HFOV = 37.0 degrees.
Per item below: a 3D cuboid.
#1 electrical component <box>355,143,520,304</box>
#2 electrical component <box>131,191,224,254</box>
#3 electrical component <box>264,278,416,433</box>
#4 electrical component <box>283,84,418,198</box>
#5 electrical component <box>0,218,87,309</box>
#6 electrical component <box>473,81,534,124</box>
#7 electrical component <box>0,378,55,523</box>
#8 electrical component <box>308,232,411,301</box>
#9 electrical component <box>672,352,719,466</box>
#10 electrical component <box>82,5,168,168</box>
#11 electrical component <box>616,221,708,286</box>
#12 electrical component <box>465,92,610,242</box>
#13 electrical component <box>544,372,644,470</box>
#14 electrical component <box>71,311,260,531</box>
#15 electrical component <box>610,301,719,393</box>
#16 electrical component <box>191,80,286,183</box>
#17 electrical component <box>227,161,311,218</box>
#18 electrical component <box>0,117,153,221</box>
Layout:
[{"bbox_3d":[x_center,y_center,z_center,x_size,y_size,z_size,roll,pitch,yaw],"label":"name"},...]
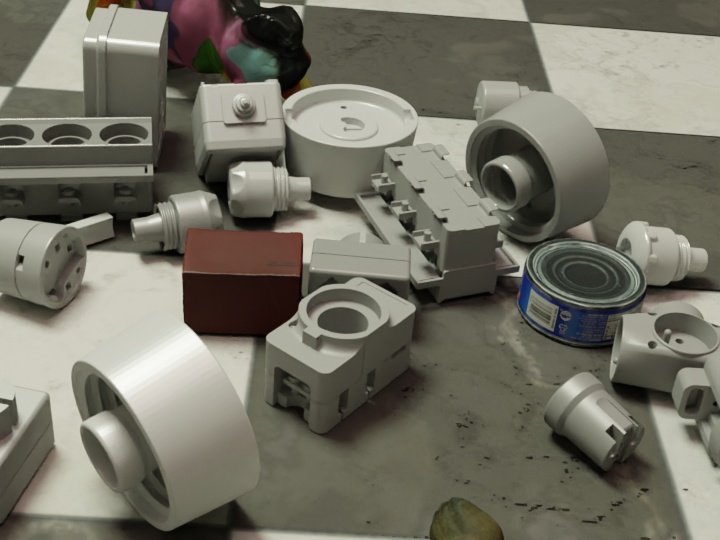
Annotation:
[{"bbox_3d":[0.055,-0.039,0.782,0.079,0.063,0.121,-9,37,-19],"label":"electrical component"},{"bbox_3d":[-0.131,-0.032,0.766,0.062,0.043,0.043,-11,38,-20],"label":"electrical component"},{"bbox_3d":[-0.012,0.047,0.657,0.050,0.055,0.089,28,41,29],"label":"electrical component"},{"bbox_3d":[-0.010,-0.098,0.860,0.108,0.060,0.108,3,35,-2],"label":"electrical component"},{"bbox_3d":[-0.215,-0.006,0.709,0.047,0.055,0.055,11,35,15],"label":"electrical component"},{"bbox_3d":[0.139,-0.149,0.971,0.078,0.040,0.040,1,35,-6],"label":"electrical component"},{"bbox_3d":[-0.199,0.080,0.566,0.047,0.076,0.065,10,35,7],"label":"electrical component"},{"bbox_3d":[0.000,0.000,0.733,0.066,0.047,0.076,5,35,0],"label":"electrical component"},{"bbox_3d":[0.230,0.087,0.630,0.078,0.058,0.057,4,32,-1],"label":"electrical component"},{"bbox_3d":[-0.187,-0.146,0.862,0.057,0.113,0.078,4,35,-6],"label":"electrical component"},{"bbox_3d":[0.220,-0.009,0.779,0.062,0.048,0.048,5,34,-12],"label":"electrical component"},{"bbox_3d":[0.126,-0.072,0.805,0.060,0.108,0.108,-27,46,-29],"label":"electrical component"},{"bbox_3d":[0.138,0.089,0.631,0.040,0.040,0.046,-21,48,-32],"label":"electrical component"},{"bbox_3d":[-0.108,0.082,0.554,0.060,0.108,0.108,-29,47,-30],"label":"electrical component"},{"bbox_3d":[0.205,0.046,0.695,0.077,0.044,0.079,10,36,8],"label":"electrical component"},{"bbox_3d":[-0.094,-0.107,0.833,0.062,0.061,0.096,-5,-8,-14],"label":"electrical component"},{"bbox_3d":[-0.069,-0.061,0.816,0.062,0.043,0.043,-1,35,-11],"label":"electrical component"},{"bbox_3d":[-0.215,-0.075,0.799,0.121,0.063,0.078,-2,36,-10],"label":"electrical component"}]
